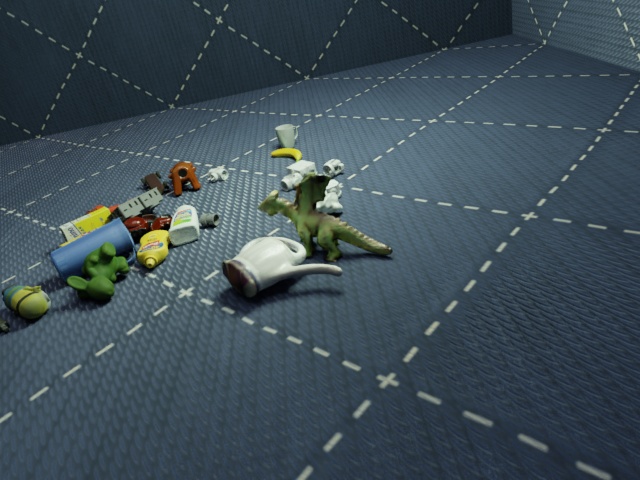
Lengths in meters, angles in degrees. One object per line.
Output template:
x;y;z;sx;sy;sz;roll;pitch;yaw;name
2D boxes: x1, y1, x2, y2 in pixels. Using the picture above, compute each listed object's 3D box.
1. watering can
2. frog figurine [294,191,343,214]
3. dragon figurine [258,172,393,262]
-0.121;0.073;1.388;0.227;0.102;0.350;-32;34;-30;watering can
-0.002;-0.126;1.735;0.159;0.120;0.140;29;25;0;frog figurine
0.004;-0.074;1.475;0.410;0.239;0.124;1;25;28;dragon figurine
